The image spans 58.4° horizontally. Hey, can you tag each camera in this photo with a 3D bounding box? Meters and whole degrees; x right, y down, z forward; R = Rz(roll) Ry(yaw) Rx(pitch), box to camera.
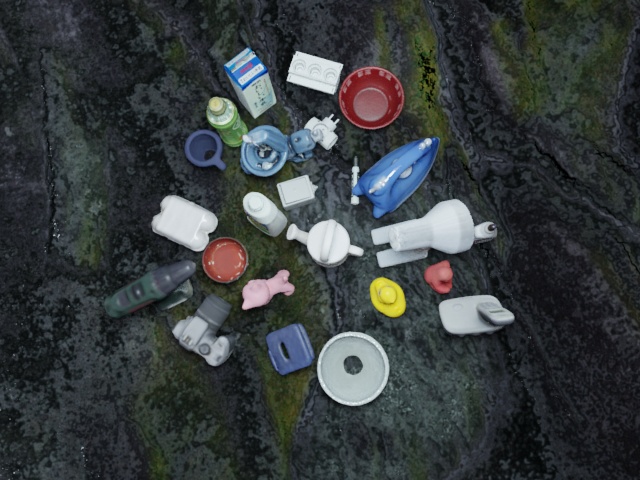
[{"bbox_3d":[-0.259,0.207,1.355,0.143,0.101,0.137,34,86,6],"label":"camera"}]

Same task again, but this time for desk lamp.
[{"bbox_3d":[0.229,-0.008,1.306,0.203,0.213,0.118,-14,83,1],"label":"desk lamp"}]

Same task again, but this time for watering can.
[{"bbox_3d":[0.012,0.007,1.322,0.173,0.194,0.101,-6,83,2],"label":"watering can"}]

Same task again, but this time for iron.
[{"bbox_3d":[0.199,-0.176,1.364,0.258,0.141,0.118,-43,83,-3],"label":"iron"}]

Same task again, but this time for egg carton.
[{"bbox_3d":[-0.331,-0.043,1.404,0.150,0.069,0.107,23,85,5],"label":"egg carton"}]

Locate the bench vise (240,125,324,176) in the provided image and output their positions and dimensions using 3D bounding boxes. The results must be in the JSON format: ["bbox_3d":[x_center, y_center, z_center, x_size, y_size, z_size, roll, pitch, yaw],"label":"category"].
[{"bbox_3d":[-0.103,-0.235,1.342,0.207,0.220,0.121,-35,83,-2],"label":"bench vise"}]

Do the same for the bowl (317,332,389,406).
[{"bbox_3d":[0.077,0.299,1.345,0.167,0.075,0.167,0,83,2],"label":"bowl"}]

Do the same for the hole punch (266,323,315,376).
[{"bbox_3d":[-0.072,0.259,1.347,0.101,0.091,0.108,-23,83,-1],"label":"hole punch"}]

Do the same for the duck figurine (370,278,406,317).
[{"bbox_3d":[0.162,0.135,1.355,0.077,0.086,0.104,-35,83,-2],"label":"duck figurine"}]

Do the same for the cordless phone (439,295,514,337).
[{"bbox_3d":[0.353,0.173,1.294,0.147,0.185,0.094,-10,83,1],"label":"cordless phone"}]

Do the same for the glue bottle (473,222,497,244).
[{"bbox_3d":[0.379,-0.020,1.322,0.078,0.173,0.037,-13,83,1],"label":"glue bottle"}]

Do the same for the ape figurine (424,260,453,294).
[{"bbox_3d":[0.288,0.084,1.354,0.076,0.092,0.078,23,85,5],"label":"ape figurine"}]

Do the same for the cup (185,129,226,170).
[{"bbox_3d":[-0.267,-0.207,1.408,0.117,0.095,0.092,43,87,6],"label":"cup"}]

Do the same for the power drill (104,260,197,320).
[{"bbox_3d":[-0.367,0.111,1.317,0.229,0.208,0.075,-27,83,-1],"label":"power drill"}]

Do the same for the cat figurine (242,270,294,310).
[{"bbox_3d":[-0.129,0.116,1.353,0.128,0.118,0.067,-25,83,-1],"label":"cat figurine"}]
